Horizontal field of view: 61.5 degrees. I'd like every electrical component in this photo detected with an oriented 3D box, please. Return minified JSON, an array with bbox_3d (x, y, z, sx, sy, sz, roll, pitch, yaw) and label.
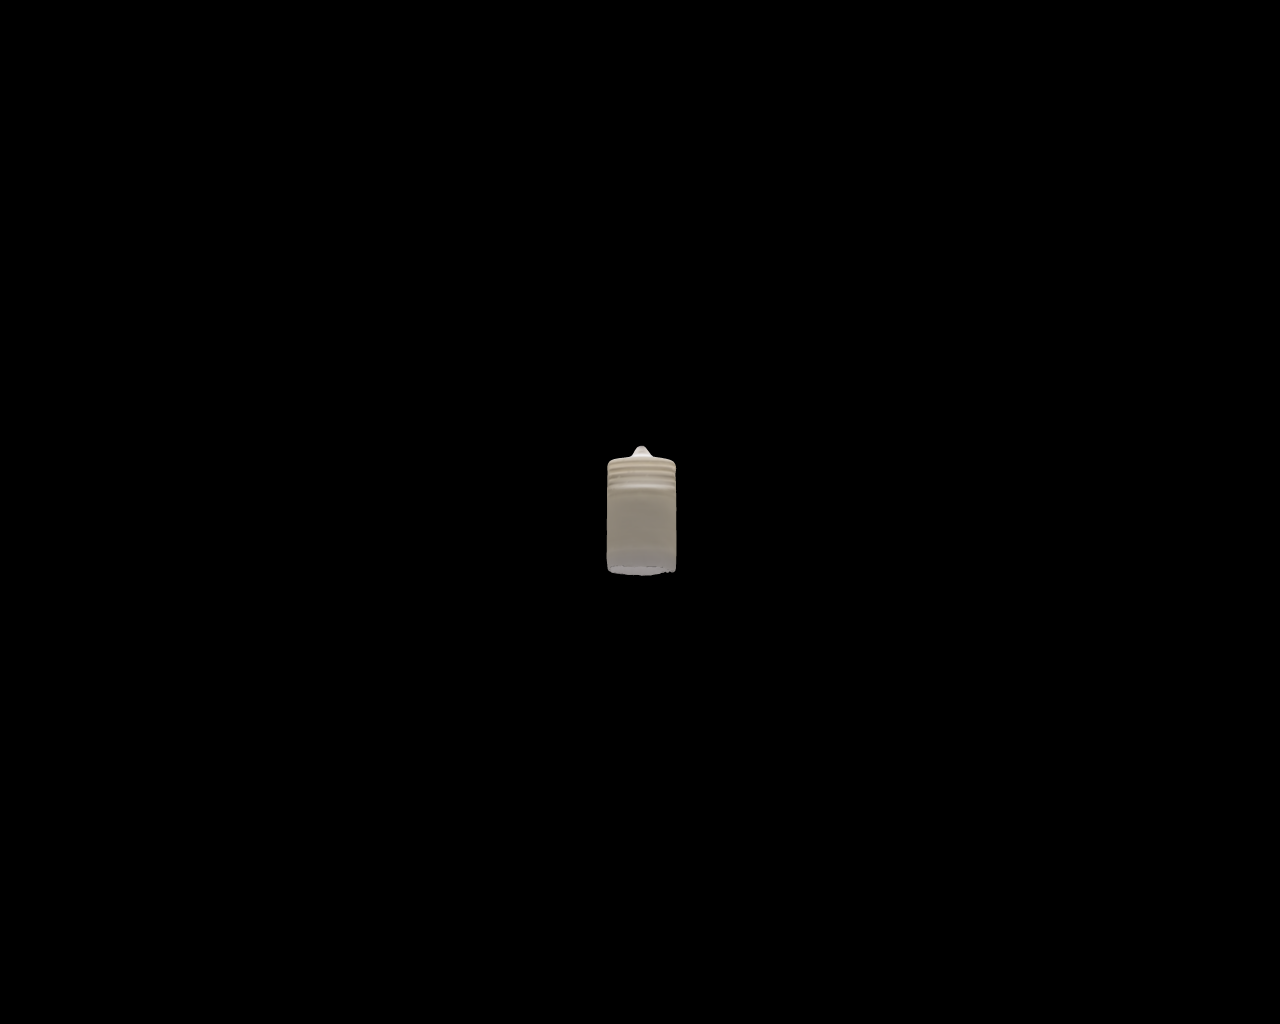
[{"bbox_3d":[0.001,-0.003,0.650,0.043,0.081,0.043,0,-11,0],"label":"electrical component"}]
